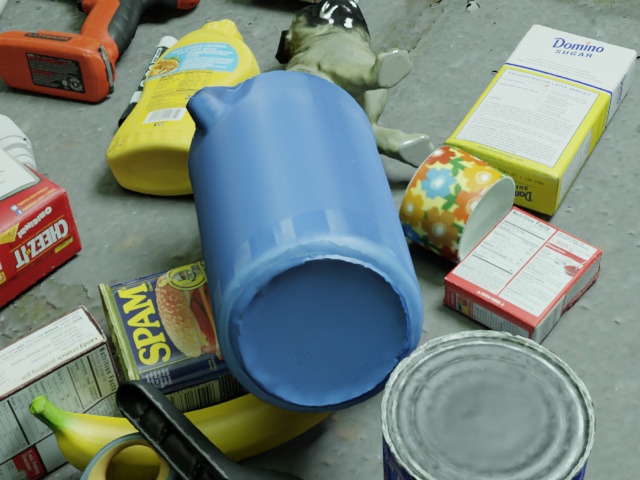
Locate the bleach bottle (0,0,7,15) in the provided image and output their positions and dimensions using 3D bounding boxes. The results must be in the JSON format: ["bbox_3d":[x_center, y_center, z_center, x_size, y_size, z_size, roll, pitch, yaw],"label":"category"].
[{"bbox_3d":[-0.378,-0.187,0.960,0.103,0.068,0.250,24,50,22],"label":"bleach bottle"}]

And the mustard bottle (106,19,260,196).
[{"bbox_3d":[-0.100,-0.120,0.872,0.096,0.058,0.191,-4,44,20],"label":"mustard bottle"}]

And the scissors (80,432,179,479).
[{"bbox_3d":[-0.159,0.160,0.605,0.201,0.016,0.096,-3,87,1],"label":"scissors"}]

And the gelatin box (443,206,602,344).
[{"bbox_3d":[0.140,0.025,0.733,0.073,0.030,0.089,29,55,30],"label":"gelatin box"}]

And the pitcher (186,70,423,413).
[{"bbox_3d":[-0.004,0.001,0.650,0.149,0.145,0.243,-3,27,-6],"label":"pitcher"}]

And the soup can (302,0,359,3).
[{"bbox_3d":[-0.013,-0.256,0.991,0.102,0.068,0.068,13,48,16],"label":"soup can"}]

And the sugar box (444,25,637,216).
[{"bbox_3d":[0.175,-0.099,0.841,0.093,0.048,0.176,21,48,23],"label":"sugar box"}]

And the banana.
[{"bbox_3d":[-0.069,0.111,0.640,0.197,0.070,0.037,-8,50,-14],"label":"banana"}]

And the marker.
[{"bbox_3d":[-0.146,-0.133,0.917,0.020,0.020,0.121,6,47,11],"label":"marker"}]

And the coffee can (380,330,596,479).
[{"bbox_3d":[0.083,0.130,0.558,0.103,0.140,0.103,-2,46,2],"label":"coffee can"}]

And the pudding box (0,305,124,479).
[{"bbox_3d":[-0.175,0.102,0.642,0.113,0.090,0.039,-30,51,-22],"label":"pudding box"}]

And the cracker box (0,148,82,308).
[{"bbox_3d":[-0.308,-0.015,0.781,0.214,0.072,0.164,29,53,30],"label":"cracker box"}]

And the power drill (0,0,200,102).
[{"bbox_3d":[-0.219,-0.209,0.970,0.184,0.057,0.187,10,48,15],"label":"power drill"}]

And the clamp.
[{"bbox_3d":[-0.049,0.153,0.561,0.171,0.039,0.120,30,40,-7],"label":"clamp"}]

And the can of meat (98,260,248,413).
[{"bbox_3d":[-0.090,0.064,0.696,0.083,0.057,0.102,-16,47,-14],"label":"can of meat"}]
